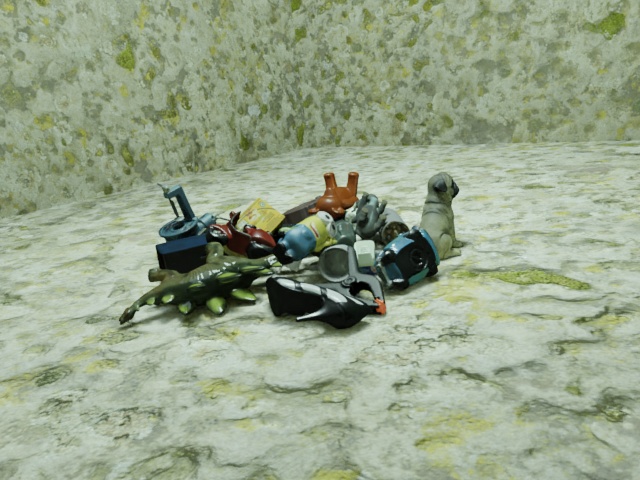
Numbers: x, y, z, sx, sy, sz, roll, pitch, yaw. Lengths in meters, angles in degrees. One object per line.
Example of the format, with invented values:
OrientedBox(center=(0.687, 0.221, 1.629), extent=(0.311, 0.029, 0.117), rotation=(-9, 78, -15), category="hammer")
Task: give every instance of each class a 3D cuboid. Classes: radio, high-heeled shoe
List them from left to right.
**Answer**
OrientedBox(center=(-0.330, 0.032, 1.479), extent=(0.229, 0.073, 0.131), rotation=(-13, 16, -27), category="radio")
OrientedBox(center=(-0.013, 0.111, 1.055), extent=(0.145, 0.086, 0.249), rotation=(-8, 19, -21), category="high-heeled shoe")

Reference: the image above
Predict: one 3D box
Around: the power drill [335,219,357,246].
OrientedBox(center=(-0.003, -0.004, 1.471), extent=(0.207, 0.085, 0.232), rotation=(-2, 16, -10), category="power drill")

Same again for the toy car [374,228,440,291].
OrientedBox(center=(0.175, 0.051, 1.164), extent=(0.162, 0.109, 0.103), rotation=(-31, 3, -30), category="toy car")

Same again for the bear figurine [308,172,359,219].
OrientedBox(center=(0.041, -0.133, 1.604), extent=(0.120, 0.131, 0.196), rotation=(1, 10, 22), category="bear figurine")

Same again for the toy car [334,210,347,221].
OrientedBox(center=(0.053, -0.066, 1.693), extent=(0.089, 0.053, 0.202), rotation=(-3, 17, 26), category="toy car")

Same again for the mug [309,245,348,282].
OrientedBox(center=(0.033, 0.052, 1.254), extent=(0.110, 0.080, 0.107), rotation=(-18, 3, 13), category="mug")

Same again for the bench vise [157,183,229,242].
OrientedBox(center=(-0.391, -0.065, 1.578), extent=(0.129, 0.240, 0.224), rotation=(14, 42, 45), category="bench vise")

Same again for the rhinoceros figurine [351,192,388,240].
OrientedBox(center=(0.132, -0.067, 1.467), extent=(0.073, 0.112, 0.190), rotation=(17, 30, -6), category="rhinoceros figurine")

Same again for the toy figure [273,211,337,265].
OrientedBox(center=(-0.037, -0.007, 1.200), extent=(0.089, 0.082, 0.180), rotation=(5, 30, 41), category="toy figure")

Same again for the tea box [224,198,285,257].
OrientedBox(center=(-0.183, -0.022, 1.436), extent=(0.098, 0.068, 0.169), rotation=(38, 55, 7), category="tea box")

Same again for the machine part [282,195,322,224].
OrientedBox(center=(-0.045, -0.091, 1.740), extent=(0.179, 0.056, 0.179), rotation=(-23, 9, 4), category="machine part")

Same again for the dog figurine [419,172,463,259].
OrientedBox(center=(0.280, -0.059, 1.310), extent=(0.121, 0.190, 0.172), rotation=(-2, 18, 19), category="dog figurine")

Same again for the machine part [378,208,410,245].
OrientedBox(center=(0.194, -0.035, 1.467), extent=(0.079, 0.079, 0.243), rotation=(-7, 17, 1), category="machine part")

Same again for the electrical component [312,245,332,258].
OrientedBox(center=(-0.015, 0.003, 1.323), extent=(0.078, 0.045, 0.102), rotation=(26, -25, -6), category="electrical component")

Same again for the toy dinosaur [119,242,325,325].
OrientedBox(center=(-0.215, 0.085, 1.198), extent=(0.471, 0.104, 0.199), rotation=(-25, 28, -28), category="toy dinosaur")

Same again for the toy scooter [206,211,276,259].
OrientedBox(center=(-0.189, -0.015, 1.343), extent=(0.184, 0.075, 0.135), rotation=(20, 35, -12), category="toy scooter")

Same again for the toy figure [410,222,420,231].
OrientedBox(center=(0.295, -0.030, 1.456), extent=(0.154, 0.058, 0.064), rotation=(-18, -21, -31), category="toy figure")

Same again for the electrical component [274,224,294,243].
OrientedBox(center=(-0.148, -0.008, 1.566), extent=(0.134, 0.058, 0.115), rotation=(-3, 14, 14), category="electrical component")
